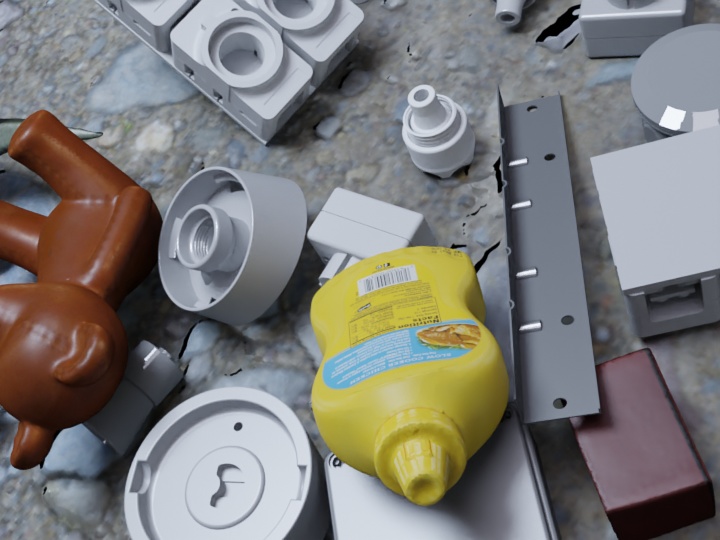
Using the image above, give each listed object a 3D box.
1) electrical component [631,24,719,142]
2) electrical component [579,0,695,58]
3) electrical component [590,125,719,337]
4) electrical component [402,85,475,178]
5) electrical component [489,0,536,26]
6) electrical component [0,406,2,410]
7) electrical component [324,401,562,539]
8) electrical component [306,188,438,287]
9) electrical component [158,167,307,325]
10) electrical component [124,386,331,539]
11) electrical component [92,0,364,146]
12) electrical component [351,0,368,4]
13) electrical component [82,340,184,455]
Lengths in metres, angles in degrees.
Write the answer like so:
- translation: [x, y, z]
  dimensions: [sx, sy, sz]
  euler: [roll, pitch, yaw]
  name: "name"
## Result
- translation: [0.203, -0.101, 0.635]
  dimensions: [0.080, 0.051, 0.080]
  euler: [-10, 56, 16]
  name: "electrical component"
- translation: [0.173, -0.178, 0.679]
  dimensions: [0.066, 0.076, 0.047]
  euler: [2, 60, 23]
  name: "electrical component"
- translation: [0.210, -0.027, 0.578]
  dimensions: [0.150, 0.061, 0.089]
  euler: [-14, 55, 13]
  name: "electrical component"
- translation: [0.047, -0.091, 0.682]
  dimensions: [0.043, 0.062, 0.043]
  euler: [-10, 56, 16]
  name: "electrical component"
- translation: [0.106, -0.198, 0.740]
  dimensions: [0.048, 0.048, 0.062]
  euler: [2, 67, 23]
  name: "electrical component"
- translation: [-0.294, 0.110, 0.688]
  dimensions: [0.079, 0.063, 0.121]
  euler: [32, 75, 34]
  name: "electrical component"
- translation: [0.045, 0.135, 0.543]
  dimensions: [0.109, 0.056, 0.108]
  euler: [-17, 55, 10]
  name: "electrical component"
- translation: [0.000, 0.000, 0.652]
  dimensions: [0.066, 0.047, 0.076]
  euler: [20, 69, 31]
  name: "electrical component"
- translation: [-0.078, -0.016, 0.670]
  dimensions: [0.099, 0.064, 0.099]
  euler: [-12, 71, 41]
  name: "electrical component"
- translation: [-0.067, 0.125, 0.591]
  dimensions: [0.108, 0.060, 0.108]
  euler: [-10, 56, 15]
  name: "electrical component"
- translation: [-0.101, -0.192, 0.749]
  dimensions: [0.186, 0.060, 0.105]
  euler: [40, 77, 1]
  name: "electrical component"
- translation: [-0.010, -0.267, 0.820]
  dimensions: [0.078, 0.057, 0.113]
  euler: [-37, 53, -4]
  name: "electrical component"
- translation: [-0.141, 0.076, 0.665]
  dimensions: [0.044, 0.044, 0.065]
  euler: [28, 68, 33]
  name: "electrical component"
